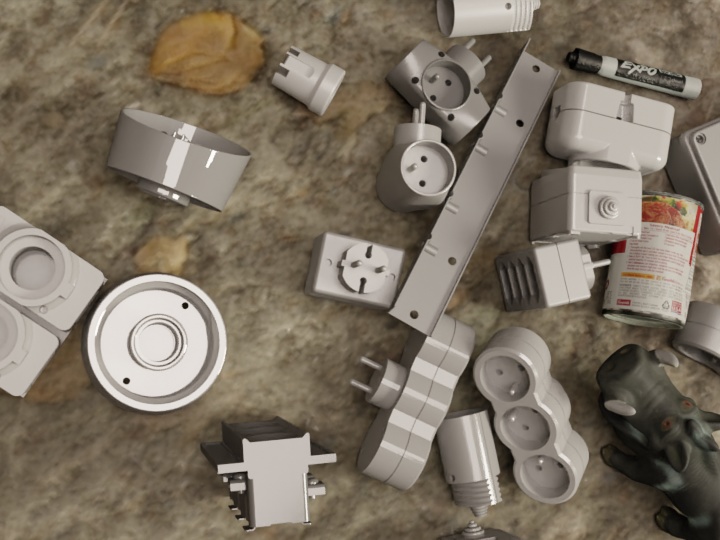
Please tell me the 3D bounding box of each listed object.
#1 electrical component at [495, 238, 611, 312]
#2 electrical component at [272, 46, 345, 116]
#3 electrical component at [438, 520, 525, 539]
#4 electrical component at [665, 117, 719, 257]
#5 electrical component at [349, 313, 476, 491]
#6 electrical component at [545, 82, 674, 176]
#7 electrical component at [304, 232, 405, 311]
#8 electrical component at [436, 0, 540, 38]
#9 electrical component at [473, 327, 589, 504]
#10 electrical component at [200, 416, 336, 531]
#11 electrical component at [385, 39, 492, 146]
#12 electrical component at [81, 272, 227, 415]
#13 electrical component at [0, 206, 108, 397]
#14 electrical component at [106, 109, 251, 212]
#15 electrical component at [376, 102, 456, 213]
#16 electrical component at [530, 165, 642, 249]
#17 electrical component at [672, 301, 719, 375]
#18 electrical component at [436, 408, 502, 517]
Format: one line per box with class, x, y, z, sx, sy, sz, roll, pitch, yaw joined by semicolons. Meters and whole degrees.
electrical component;0.160;0.001;0.850;0.076;0.083;0.047;-12;88;-14
electrical component;-0.041;-0.148;0.838;0.046;0.040;0.040;29;79;-3
electrical component;0.101;0.239;0.828;0.061;0.062;0.096;-6;87;-14
electrical component;0.327;-0.080;0.910;0.109;0.056;0.108;-23;91;-14
electrical component;0.028;0.092;0.828;0.074;0.052;0.138;26;79;-10
electrical component;0.204;-0.112;0.885;0.095;0.054;0.059;12;83;-12
electrical component;0.000;0.000;0.816;0.066;0.077;0.047;13;82;-12
electrical component;0.108;-0.214;0.876;0.081;0.043;0.043;-8;87;-14
electrical component;0.141;0.107;0.851;0.074;0.052;0.138;-44;114;-57
electrical component;-0.068;0.142;0.765;0.079;0.121;0.063;-3;89;-14
electrical component;0.074;-0.153;0.863;0.077;0.044;0.079;45;73;-5
electrical component;-0.148;0.053;0.784;0.108;0.060;0.108;1;85;-13
electrical component;-0.287;-0.005;0.757;0.186;0.060;0.105;35;79;-8
electrical component;-0.133;-0.082;0.783;0.099;0.099;0.064;21;87;-11
electrical component;0.044;-0.089;0.833;0.043;0.077;0.079;6;83;-12
electrical component;0.181;-0.053;0.853;0.062;0.096;0.061;4;84;-13
electrical component;0.335;0.059;0.903;0.138;0.052;0.073;28;79;-10
electrical component;0.086;0.152;0.841;0.043;0.043;0.081;-11;88;-14
